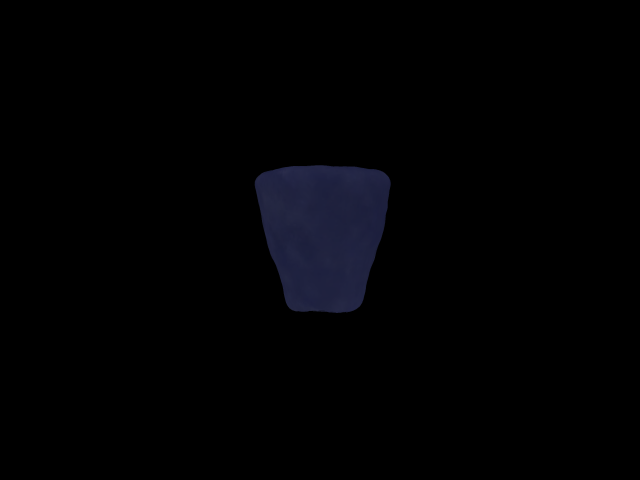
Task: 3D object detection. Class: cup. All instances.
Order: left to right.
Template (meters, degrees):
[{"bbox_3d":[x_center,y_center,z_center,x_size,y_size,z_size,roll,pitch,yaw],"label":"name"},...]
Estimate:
[{"bbox_3d":[0.004,0.001,0.400,0.091,0.095,0.118,0,0,8],"label":"cup"}]
